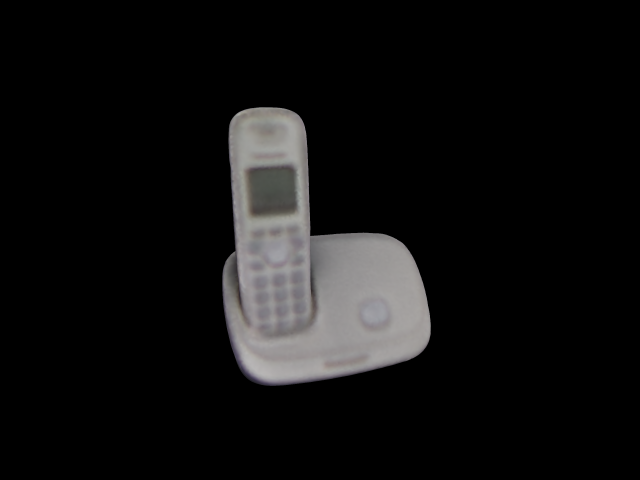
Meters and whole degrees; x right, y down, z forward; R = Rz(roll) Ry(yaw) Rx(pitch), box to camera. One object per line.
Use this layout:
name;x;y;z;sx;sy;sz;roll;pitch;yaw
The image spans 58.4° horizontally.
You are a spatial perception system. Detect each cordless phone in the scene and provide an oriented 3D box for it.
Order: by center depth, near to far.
cordless phone;0.004;0.001;0.400;0.148;0.185;0.094;-7;21;-18
